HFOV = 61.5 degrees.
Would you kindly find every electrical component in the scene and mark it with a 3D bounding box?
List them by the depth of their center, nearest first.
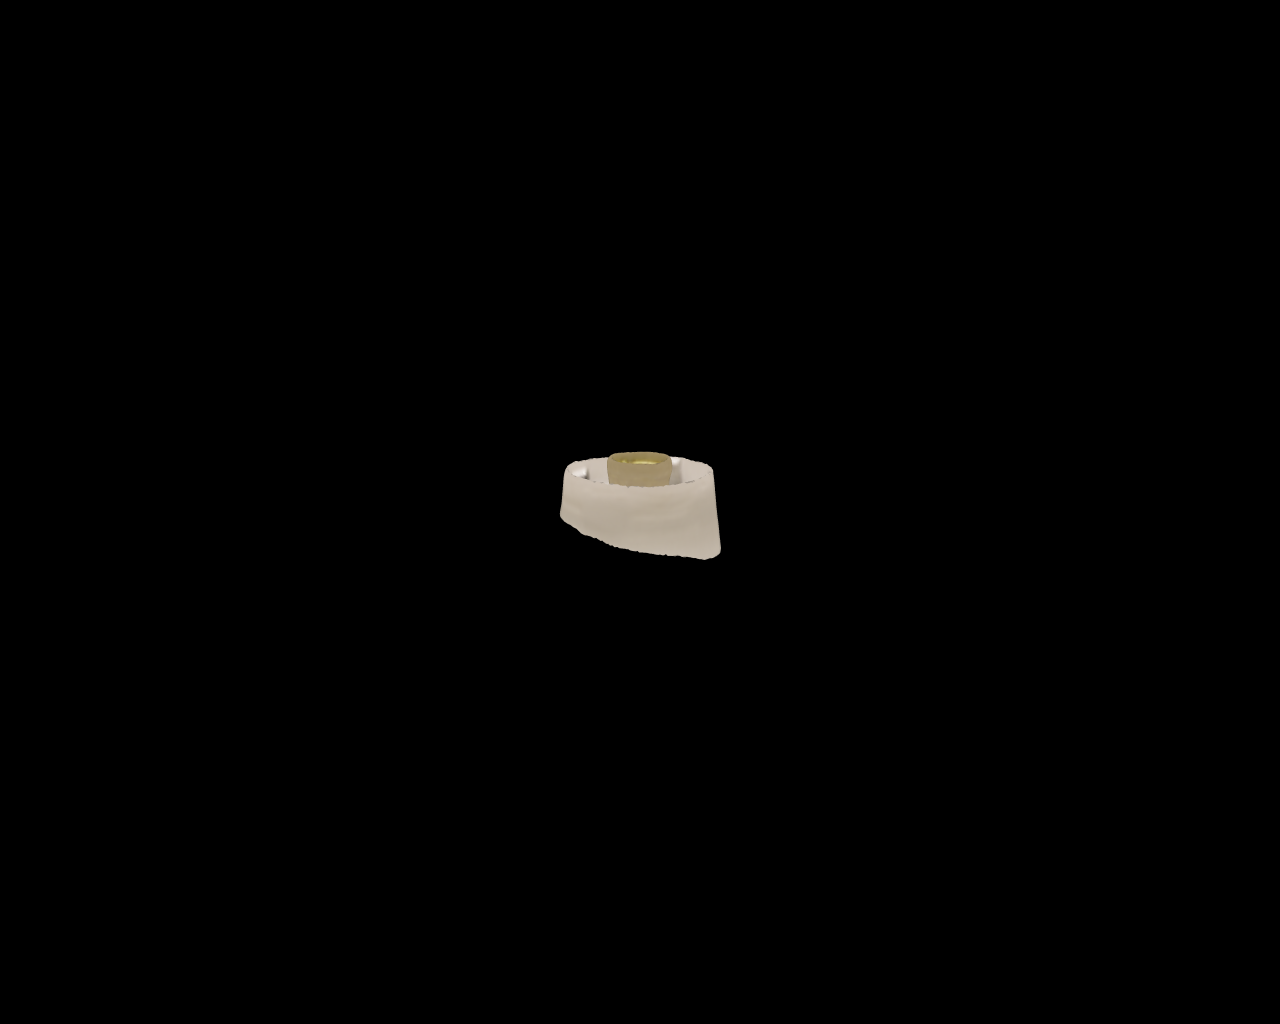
[{"bbox_3d":[0.001,-0.003,0.650,0.099,0.064,0.099,0,14,0],"label":"electrical component"}]
